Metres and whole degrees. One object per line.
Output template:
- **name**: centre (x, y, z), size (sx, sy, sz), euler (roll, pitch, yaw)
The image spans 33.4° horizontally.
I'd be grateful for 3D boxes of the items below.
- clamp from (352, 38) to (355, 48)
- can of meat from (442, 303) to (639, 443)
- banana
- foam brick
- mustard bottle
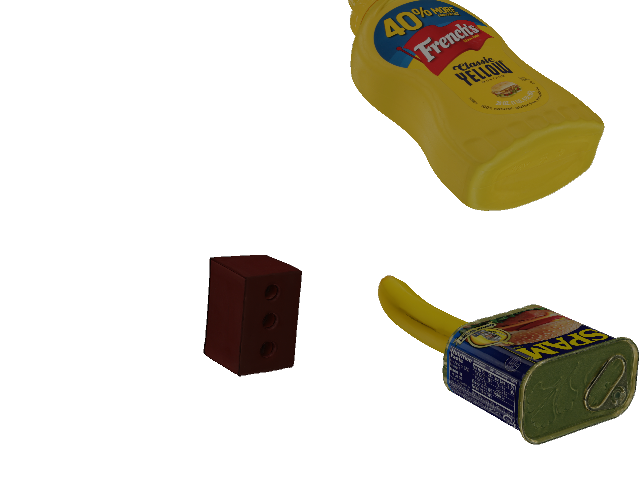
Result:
- **clamp**: centre (0.096, -0.137, 0.942), size (0.120, 0.039, 0.171), euler (-5, 43, -4)
- **can of meat**: centre (0.144, 0.085, 0.711), size (0.101, 0.057, 0.084), euler (-11, 20, -30)
- **banana**: centre (0.113, 0.079, 1.030), size (0.069, 0.037, 0.198), euler (1, 19, -46)
- **foam brick**: centre (-0.051, 0.054, 0.801), size (0.052, 0.078, 0.051), euler (-5, 16, -36)
- **mustard bottle**: centre (0.074, -0.100, 0.643), size (0.096, 0.058, 0.192), euler (-20, 50, -24)
